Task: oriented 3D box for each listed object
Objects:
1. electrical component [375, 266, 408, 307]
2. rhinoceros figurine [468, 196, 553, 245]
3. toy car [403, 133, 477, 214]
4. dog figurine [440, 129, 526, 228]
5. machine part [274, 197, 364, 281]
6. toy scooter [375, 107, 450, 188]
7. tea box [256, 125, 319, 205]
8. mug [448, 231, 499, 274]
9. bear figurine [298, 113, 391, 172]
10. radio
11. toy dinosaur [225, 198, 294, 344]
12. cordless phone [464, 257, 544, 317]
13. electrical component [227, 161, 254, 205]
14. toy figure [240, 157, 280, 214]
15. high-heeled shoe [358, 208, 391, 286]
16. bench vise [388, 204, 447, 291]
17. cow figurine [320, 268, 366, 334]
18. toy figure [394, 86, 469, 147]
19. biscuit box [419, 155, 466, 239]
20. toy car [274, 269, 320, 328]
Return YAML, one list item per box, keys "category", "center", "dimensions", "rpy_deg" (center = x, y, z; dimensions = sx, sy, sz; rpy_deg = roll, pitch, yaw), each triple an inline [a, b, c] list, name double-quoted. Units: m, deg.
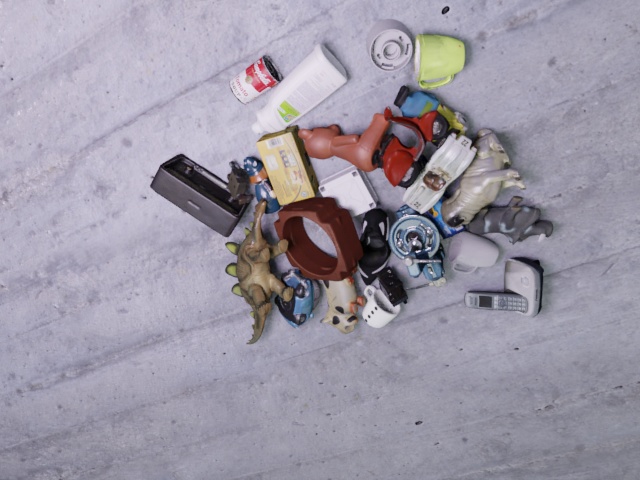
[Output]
- category: "electrical component"
  center: [0.190, 0.131, 1.395]
  dimensions: [0.048, 0.075, 0.119]
  rpy_deg: [-29, 139, -5]
- category: "rhinoceros figurine"
  center: [0.447, -0.040, 1.261]
  dimensions: [0.190, 0.073, 0.112]
  rpy_deg: [4, 116, 10]
- category: "toy car"
  center: [0.260, -0.145, 1.181]
  dimensions: [0.073, 0.056, 0.201]
  rpy_deg: [33, 123, -6]
- category: "dog figurine"
  center: [0.335, -0.136, 1.201]
  dimensions: [0.191, 0.172, 0.121]
  rpy_deg: [-29, 147, 20]
- category: "machine part"
  center: [-0.003, -0.004, 1.325]
  dimensions: [0.201, 0.087, 0.201]
  rpy_deg: [2, 121, 43]
- category: "toy scooter"
  center: [0.175, -0.208, 1.145]
  dimensions: [0.135, 0.075, 0.183]
  rpy_deg: [29, 111, -3]
- category: "tea box"
  center: [-0.076, -0.180, 1.304]
  dimensions: [0.098, 0.068, 0.169]
  rpy_deg: [-11, 115, 18]
- category: "mug"
  center: [0.375, 0.037, 1.313]
  dimensions: [0.107, 0.081, 0.109]
  rpy_deg: [12, 112, -3]
- category: "bear figurine"
  center: [0.059, -0.229, 1.241]
  dimensions: [0.196, 0.132, 0.120]
  rpy_deg: [24, 161, 32]
- category: "radio"
  center: [-0.293, -0.115, 1.346]
  dimensions: [0.229, 0.131, 0.073]
  rpy_deg: [35, 117, -6]
- category: "toy dinosaur"
  center: [-0.164, 0.109, 1.407]
  dimensions: [0.199, 0.105, 0.470]
  rpy_deg: [30, 125, 45]
- category: "cordless phone"
  center: [0.454, 0.113, 1.335]
  dimensions: [0.184, 0.089, 0.146]
  rpy_deg: [0, 117, 17]
- category: "electrical component"
  center: [-0.200, -0.138, 1.339]
  dimensions: [0.045, 0.102, 0.078]
  rpy_deg: [-9, 140, -30]
- category: "toy figure"
  center: [-0.147, -0.140, 1.345]
  dimensions: [0.064, 0.058, 0.154]
  rpy_deg: [-15, 109, 18]
- category: "high-heeled shoe"
  center: [0.129, 0.032, 1.324]
  dimensions: [0.086, 0.145, 0.248]
  rpy_deg: [7, 116, 9]
- category: "bench vise"
  center: [0.230, 0.034, 1.256]
  dimensions: [0.129, 0.240, 0.223]
  rpy_deg: [-10, 104, 20]
- category: "cow figurine"
  center: [0.052, 0.161, 1.433]
  dimensions: [0.127, 0.085, 0.194]
  rpy_deg: [-3, 108, 38]
- category: "toy figure"
  center: [0.244, -0.268, 1.187]
  dimensions: [0.180, 0.082, 0.089]
  rpy_deg: [27, 135, -10]
- category: "biscuit box"
  center: [0.271, -0.100, 1.274]
  dimensions: [0.059, 0.063, 0.202]
  rpy_deg: [-29, 108, 22]
- category: "toy car"
  center: [-0.051, 0.147, 1.445]
  dimensions: [0.109, 0.103, 0.161]
  rpy_deg: [37, 129, 36]
